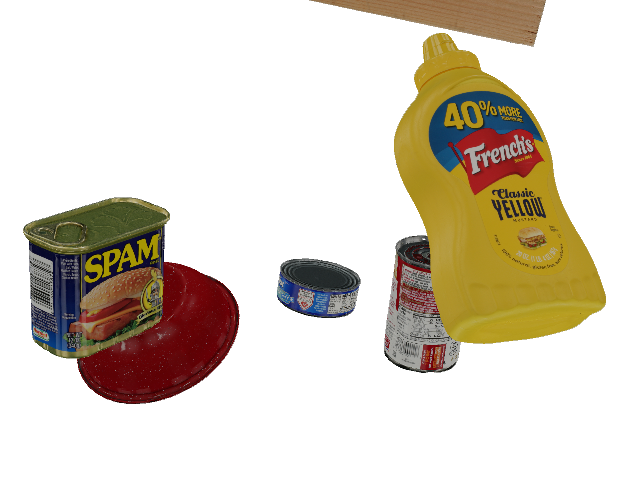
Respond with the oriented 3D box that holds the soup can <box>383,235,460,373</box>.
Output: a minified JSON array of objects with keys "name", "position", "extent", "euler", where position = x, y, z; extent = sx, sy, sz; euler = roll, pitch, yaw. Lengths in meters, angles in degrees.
[{"name":"soup can","position":[0.093,0.055,0.924],"extent":[0.068,0.102,0.068],"euler":[5,22,-2]}]

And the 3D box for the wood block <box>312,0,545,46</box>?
[{"name":"wood block","position":[0.071,-0.224,0.792],"extent":[0.206,0.090,0.091],"euler":[13,-29,7]}]

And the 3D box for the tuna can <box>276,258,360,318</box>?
[{"name":"tuna can","position":[-0.003,0.050,1.122],"extent":[0.086,0.034,0.086],"euler":[9,19,-3]}]

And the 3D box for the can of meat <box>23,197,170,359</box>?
[{"name":"can of meat","position":[-0.154,0.025,0.742],"extent":[0.058,0.084,0.101],"euler":[20,26,32]}]

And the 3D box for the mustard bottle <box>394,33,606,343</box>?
[{"name":"mustard bottle","position":[0.094,-0.038,0.626],"extent":[0.096,0.191,0.058],"euler":[-4,-24,-24]}]

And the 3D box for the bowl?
[{"name":"bowl","position":[-0.160,0.072,0.994],"extent":[0.162,0.162,0.055],"euler":[0,-44,19]}]
